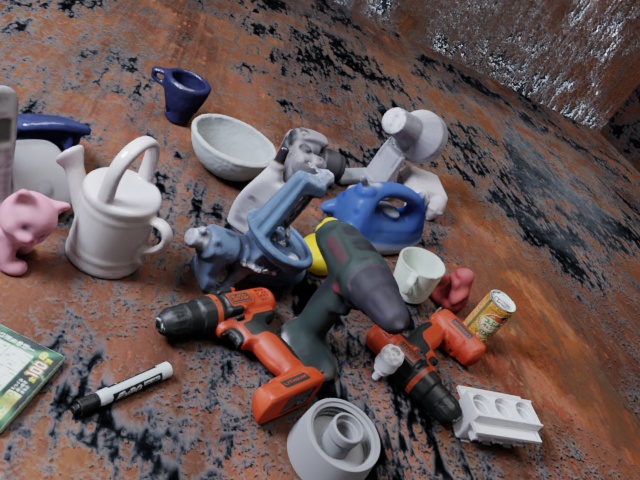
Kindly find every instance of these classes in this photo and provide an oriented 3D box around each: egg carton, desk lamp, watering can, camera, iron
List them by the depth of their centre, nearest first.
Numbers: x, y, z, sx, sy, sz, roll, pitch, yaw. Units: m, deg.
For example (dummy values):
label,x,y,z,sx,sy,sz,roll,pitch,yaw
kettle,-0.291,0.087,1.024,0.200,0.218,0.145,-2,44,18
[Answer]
label,x,y,z,sx,sy,sz,roll,pitch,yaw
watering can,-0.264,-0.054,0.739,0.173,0.194,0.101,22,33,-13
iron,0.138,-0.057,1.127,0.259,0.141,0.118,3,41,-37
camera,-0.009,-0.165,1.195,0.137,0.100,0.143,14,36,-25
desk lamp,0.165,-0.196,1.275,0.204,0.213,0.117,-10,50,-47
egg carton,0.240,-0.114,1.360,0.107,0.069,0.150,18,34,-20

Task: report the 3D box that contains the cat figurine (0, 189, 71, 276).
label,x,y,z,sx,sy,sz,roll,pitch,yaw
cat figurine,-0.372,-0.024,0.680,0.128,0.117,0.067,14,35,-25

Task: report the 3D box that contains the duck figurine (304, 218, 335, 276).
label,x,y,z,sx,sy,sz,roll,pitch,yaw
duck figurine,0.009,0.004,0.989,0.078,0.086,0.104,23,33,-12

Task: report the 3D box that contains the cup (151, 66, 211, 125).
label,x,y,z,sx,sy,sz,roll,pitch,yaw
cup,-0.286,-0.284,1.135,0.118,0.095,0.091,22,33,-13

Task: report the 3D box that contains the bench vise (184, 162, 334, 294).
label,x,y,z,sx,sy,sz,roll,pitch,yaw
bench vise,-0.074,-0.009,0.809,0.121,0.219,0.208,45,35,23

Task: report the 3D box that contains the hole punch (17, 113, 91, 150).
label,x,y,z,sx,sy,sz,roll,pitch,yaw
hole punch,-0.416,-0.162,0.861,0.109,0.091,0.101,-6,47,-44

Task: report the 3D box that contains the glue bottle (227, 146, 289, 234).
label,x,y,z,sx,sy,sz,roll,pitch,yaw
glue bottle,-0.089,-0.081,0.941,0.078,0.173,0.037,33,32,4

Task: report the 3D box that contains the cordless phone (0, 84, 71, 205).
label,x,y,z,sx,sy,sz,roll,pitch,yaw
cordless phone,-0.382,-0.112,0.729,0.094,0.185,0.148,40,33,15

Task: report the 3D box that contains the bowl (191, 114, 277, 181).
label,x,y,z,sx,sy,sz,roll,pitch,yaw
bowl,-0.171,-0.162,1.080,0.168,0.074,0.167,22,33,-15

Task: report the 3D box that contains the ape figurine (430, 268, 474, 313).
label,x,y,z,sx,sy,sz,roll,pitch,yaw
ape figurine,0.252,0.088,1.067,0.076,0.092,0.078,28,32,-4

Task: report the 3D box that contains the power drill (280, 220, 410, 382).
label,x,y,z,sx,sy,sz,roll,pitch,yaw
power drill,0.026,0.090,0.766,0.076,0.208,0.229,11,36,-28
